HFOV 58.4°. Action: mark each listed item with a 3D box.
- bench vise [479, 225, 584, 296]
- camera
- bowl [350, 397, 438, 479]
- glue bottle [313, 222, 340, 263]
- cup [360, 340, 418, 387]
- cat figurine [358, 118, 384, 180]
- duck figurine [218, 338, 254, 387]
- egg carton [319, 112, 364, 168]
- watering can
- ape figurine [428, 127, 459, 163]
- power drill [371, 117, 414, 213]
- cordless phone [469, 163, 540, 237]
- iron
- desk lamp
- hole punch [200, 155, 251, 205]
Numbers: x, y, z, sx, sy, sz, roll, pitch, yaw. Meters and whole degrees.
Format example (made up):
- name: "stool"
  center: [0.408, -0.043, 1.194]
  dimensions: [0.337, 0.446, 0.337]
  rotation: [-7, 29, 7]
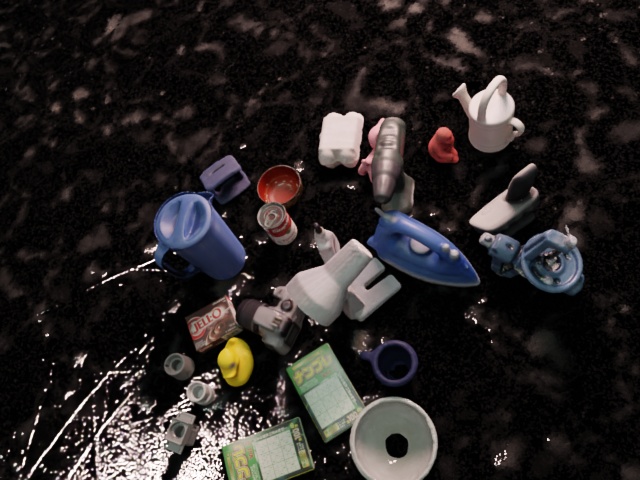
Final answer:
- name: "bench vise"
  center: [0.413, 0.034, 1.113]
  dimensions: [0.207, 0.220, 0.121]
  rotation: [5, 68, 17]
- name: "camera"
  center: [-0.111, 0.161, 1.261]
  dimensions: [0.136, 0.101, 0.143]
  rotation: [19, 72, 22]
- name: "bowl"
  center: [0.145, 0.392, 1.103]
  dimensions: [0.167, 0.075, 0.167]
  rotation: [-6, 65, 12]
- name: "glue bottle"
  center: [0.012, 0.005, 1.259]
  dimensions: [0.037, 0.173, 0.078]
  rotation: [-13, 64, 9]
- name: "cup"
  center: [0.142, 0.254, 1.155]
  dimensions: [0.117, 0.095, 0.092]
  rotation: [10, 69, 19]
- name: "cat figurine"
  center: [0.136, -0.218, 1.358]
  dimensions: [0.067, 0.118, 0.128]
  rotation: [30, 77, 25]
- name: "duck figurine"
  center: [-0.192, 0.260, 1.246]
  dimensions: [0.077, 0.086, 0.104]
  rotation: [-8, 64, 11]
- name: "egg carton"
  center: [0.052, -0.249, 1.421]
  dimensions: [0.107, 0.069, 0.150]
  rotation: [1, 67, 15]
- name: "watering can"
  center: [0.376, -0.291, 1.284]
  dimensions: [0.172, 0.194, 0.101]
  rotation: [14, 71, 20]
- name: "ape figurine"
  center: [0.289, -0.227, 1.336]
  dimensions: [0.076, 0.092, 0.078]
  rotation: [19, 72, 22]
- name: "power drill"
  center: [0.160, -0.143, 1.266]
  dimensions: [0.075, 0.209, 0.229]
  rotation: [0, 66, 15]
- name: "cordless phone"
  center: [0.387, -0.083, 1.193]
  dimensions: [0.147, 0.185, 0.094]
  rotation: [-40, 63, -5]
- name: "iron"
  center: [0.223, 0.011, 1.218]
  dimensions: [0.257, 0.142, 0.119]
  rotation: [28, 76, 24]
- name: "desk lamp"
  center: [0.049, 0.092, 1.186]
  dimensions: [0.203, 0.214, 0.117]
  rotation: [-40, 63, -5]
- name: "hole punch"
  center: [-0.249, -0.161, 1.449]
  dimensions: [0.109, 0.091, 0.101]
  rotation: [-37, 62, -3]
